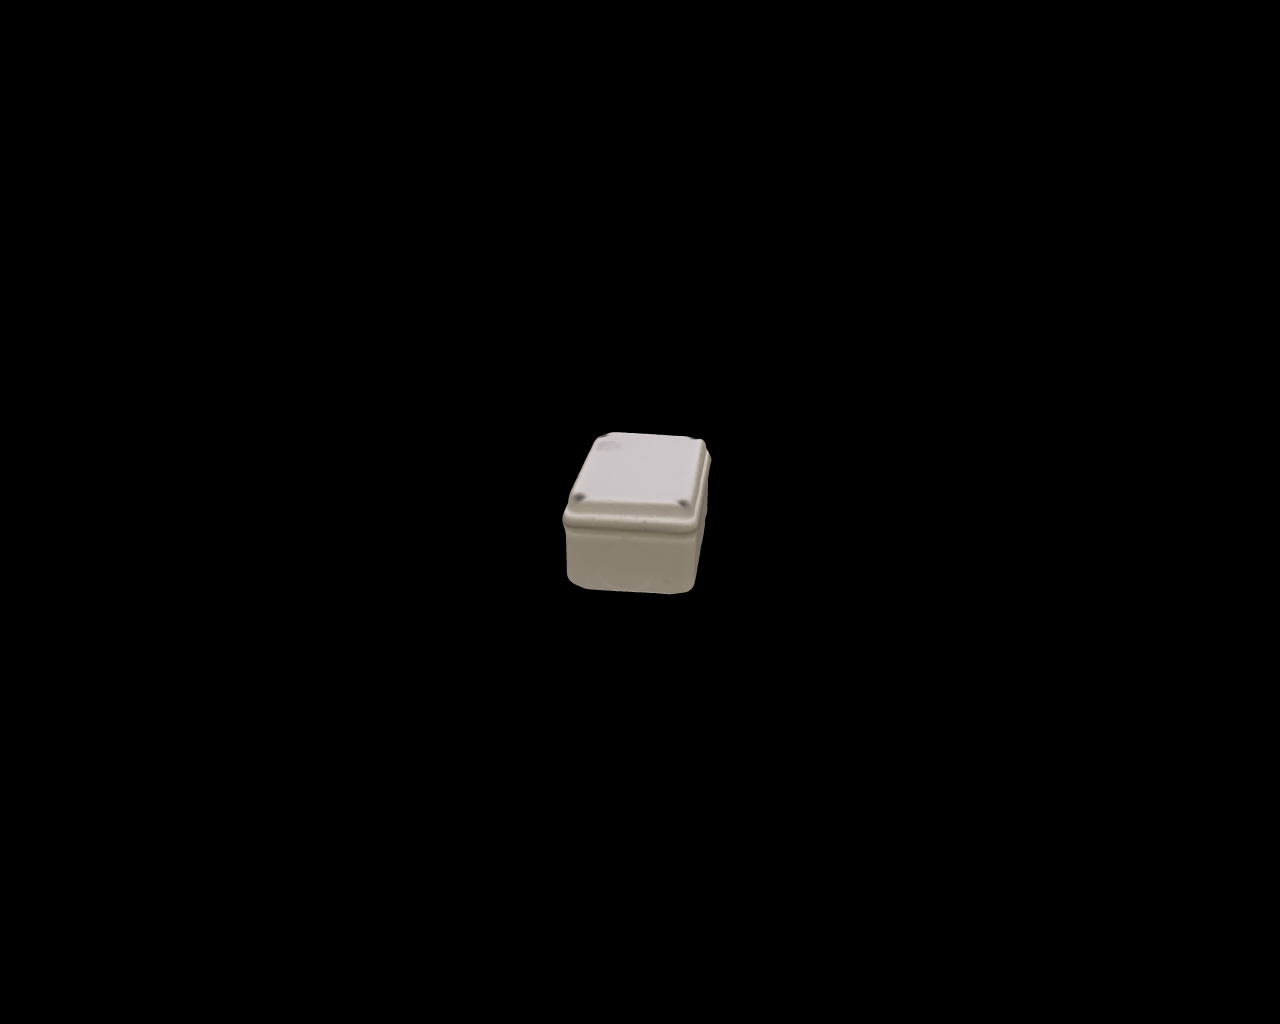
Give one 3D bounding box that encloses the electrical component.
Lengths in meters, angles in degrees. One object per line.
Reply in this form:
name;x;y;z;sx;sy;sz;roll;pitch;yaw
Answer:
electrical component;0.001;-0.003;0.650;0.078;0.057;0.113;3;26;7
